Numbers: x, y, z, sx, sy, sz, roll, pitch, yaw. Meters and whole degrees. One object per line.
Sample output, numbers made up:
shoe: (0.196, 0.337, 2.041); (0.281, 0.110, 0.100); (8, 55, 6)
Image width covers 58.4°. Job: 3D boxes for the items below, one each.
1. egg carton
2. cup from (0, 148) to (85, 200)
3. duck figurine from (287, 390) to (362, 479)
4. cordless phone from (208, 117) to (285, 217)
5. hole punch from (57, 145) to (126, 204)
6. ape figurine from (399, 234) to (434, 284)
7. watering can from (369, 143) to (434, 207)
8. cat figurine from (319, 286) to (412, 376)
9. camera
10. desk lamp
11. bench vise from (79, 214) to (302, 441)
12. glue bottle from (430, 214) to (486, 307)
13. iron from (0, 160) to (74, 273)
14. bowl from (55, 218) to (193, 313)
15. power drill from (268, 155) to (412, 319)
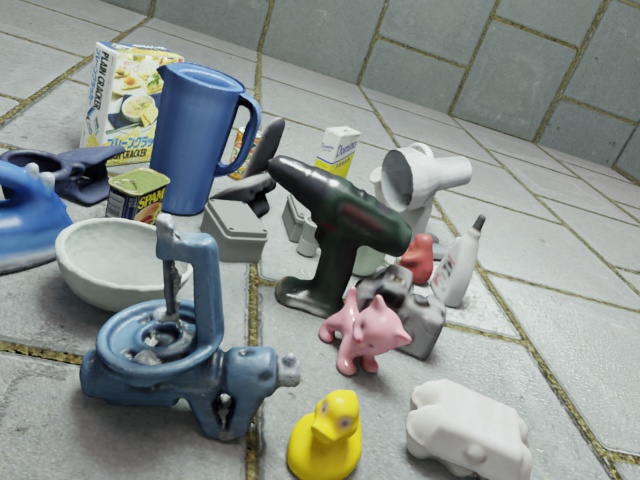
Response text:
egg carton: (0.173, 0.230, 0.673); (0.150, 0.069, 0.107); (23, 25, 4)
cup: (-0.397, -0.071, 0.815); (0.091, 0.095, 0.118); (35, 28, 28)
duck figurine: (0.016, 0.194, 0.602); (0.077, 0.086, 0.105); (30, 26, 20)
cordless phone: (-0.125, -0.137, 1.053); (0.094, 0.185, 0.148); (23, 25, 6)
hole punch: (-0.386, -0.122, 0.932); (0.101, 0.091, 0.109); (22, 25, 3)
ape figurine: (0.183, 0.029, 1.064); (0.078, 0.092, 0.076); (2, 30, -35)
watering can: (0.184, -0.117, 1.241); (0.100, 0.194, 0.173); (35, 28, 29)
cat figurine: (0.062, 0.115, 0.763); (0.067, 0.118, 0.127); (5, 29, -31)
camera: (0.124, 0.090, 0.883); (0.143, 0.101, 0.137); (24, 25, 6)
desk lamp: (0.206, -0.077, 1.154); (0.204, 0.213, 0.117); (4, 29, -31)
bench vise: (-0.116, 0.082, 0.568); (0.208, 0.220, 0.121); (8, 27, -26)
glue bottle: (0.252, 0.030, 1.018); (0.037, 0.173, 0.078); (11, 26, -21)
iron: (-0.410, -0.043, 0.692); (0.259, 0.141, 0.118); (-6, 36, -45)
bowl: (-0.248, 0.042, 0.723); (0.167, 0.075, 0.167); (17, 25, -8)
power drill: (0.008, 0.003, 0.841); (0.230, 0.208, 0.075); (18, 25, -6)
